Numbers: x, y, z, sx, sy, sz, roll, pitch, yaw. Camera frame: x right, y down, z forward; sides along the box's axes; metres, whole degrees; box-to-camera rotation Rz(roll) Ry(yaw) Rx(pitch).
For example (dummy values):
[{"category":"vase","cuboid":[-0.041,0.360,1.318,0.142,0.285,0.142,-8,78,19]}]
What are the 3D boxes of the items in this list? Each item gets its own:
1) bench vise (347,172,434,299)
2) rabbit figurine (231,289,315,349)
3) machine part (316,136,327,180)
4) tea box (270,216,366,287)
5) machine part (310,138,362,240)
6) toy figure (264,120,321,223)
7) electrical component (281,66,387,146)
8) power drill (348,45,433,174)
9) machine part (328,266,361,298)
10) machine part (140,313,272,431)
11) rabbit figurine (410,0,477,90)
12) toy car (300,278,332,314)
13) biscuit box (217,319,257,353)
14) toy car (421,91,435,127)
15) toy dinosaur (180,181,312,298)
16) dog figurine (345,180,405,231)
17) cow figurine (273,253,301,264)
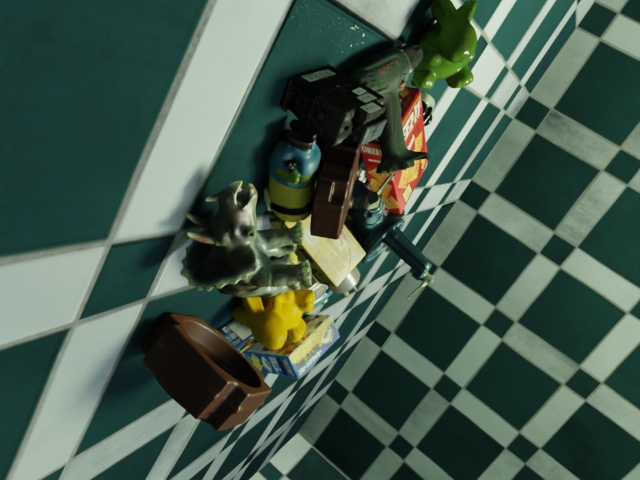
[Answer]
[{"category":"bench vise","cuboid":[0.137,-0.007,1.062,0.129,0.241,0.223,-38,164,-24]},{"category":"rabbit figurine","cuboid":[-0.098,0.156,1.121,0.121,0.162,0.173,-59,-176,24]},{"category":"machine part","cuboid":[-0.014,-0.135,0.956,0.084,0.039,0.138,-41,162,-23]},{"category":"tea box","cuboid":[-0.002,-0.003,1.028,0.098,0.169,0.068,-45,-157,-20]},{"category":"machine part","cuboid":[0.029,-0.088,0.905,0.179,0.056,0.179,13,91,-84]},{"category":"toy figure","cuboid":[-0.042,-0.100,0.859,0.082,0.089,0.180,-33,158,-36]},{"category":"electrical component","cuboid":[0.029,-0.192,0.783,0.115,0.134,0.058,-33,154,-44]},{"category":"power drill","cuboid":[0.137,-0.229,0.941,0.232,0.086,0.207,-30,115,-44]},{"category":"machine part","cuboid":[0.016,0.031,1.137,0.079,0.079,0.243,-46,121,-22]},{"category":"machine part","cuboid":[-0.192,0.222,0.914,0.087,0.202,0.201,-50,164,-3]},{"category":"rabbit figurine","cuboid":[0.249,-0.362,0.992,0.170,0.121,0.159,-123,-140,-82]},{"category":"toy car","cuboid":[-0.038,0.111,1.274,0.162,0.109,0.102,-32,160,-31]},{"category":"biscuit box","cuboid":[-0.206,0.227,1.141,0.202,0.059,0.062,-31,153,-51]},{"category":"toy car","cuboid":[0.196,-0.250,1.253,0.201,0.056,0.073,-53,157,10]},{"category":"toy dinosaur","cuboid":[-0.122,0.041,0.881,0.192,0.131,0.404,-3,164,-9]},{"category":"dog figurine","cuboid":[0.088,-0.049,1.249,0.219,0.109,0.191,-43,133,-25]},{"category":"cow figurine","cuboid":[-0.055,0.061,1.181,0.098,0.068,0.167,-25,174,26]}]
